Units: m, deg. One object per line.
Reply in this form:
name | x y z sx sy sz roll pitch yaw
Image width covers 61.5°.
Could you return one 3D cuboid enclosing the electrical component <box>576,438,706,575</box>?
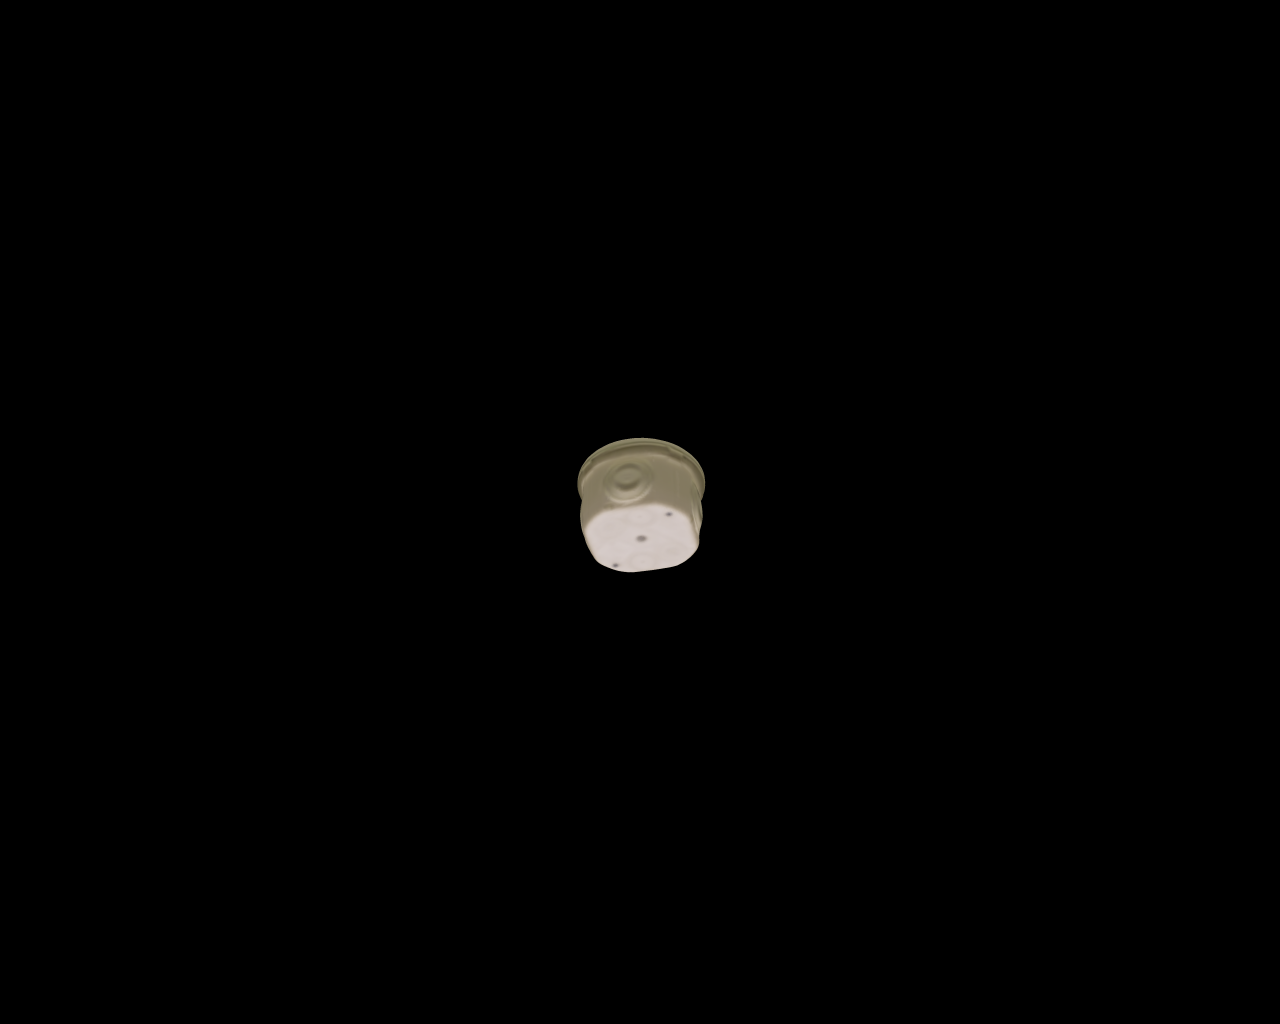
electrical component | 0.001 -0.003 0.650 0.080 0.051 0.080 0 -39 0
